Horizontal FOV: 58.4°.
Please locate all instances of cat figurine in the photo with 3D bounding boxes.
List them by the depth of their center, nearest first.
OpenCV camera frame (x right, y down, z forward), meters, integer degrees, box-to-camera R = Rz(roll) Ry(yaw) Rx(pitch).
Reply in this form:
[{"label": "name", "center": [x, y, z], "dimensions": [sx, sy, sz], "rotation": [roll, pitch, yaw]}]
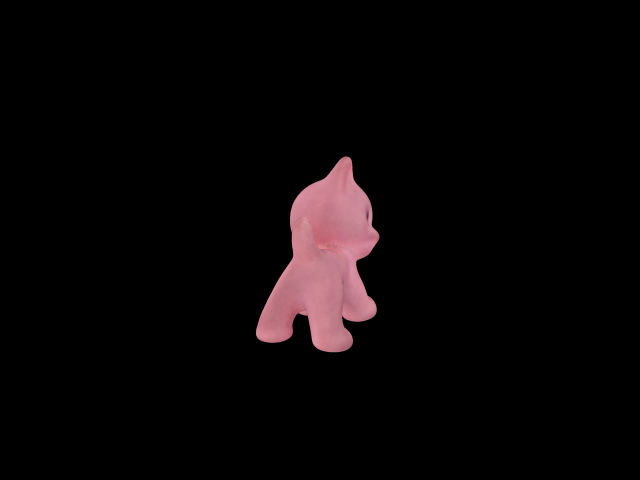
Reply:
[{"label": "cat figurine", "center": [0.004, 0.001, 0.400], "dimensions": [0.067, 0.118, 0.128], "rotation": [3, 11, 16]}]
